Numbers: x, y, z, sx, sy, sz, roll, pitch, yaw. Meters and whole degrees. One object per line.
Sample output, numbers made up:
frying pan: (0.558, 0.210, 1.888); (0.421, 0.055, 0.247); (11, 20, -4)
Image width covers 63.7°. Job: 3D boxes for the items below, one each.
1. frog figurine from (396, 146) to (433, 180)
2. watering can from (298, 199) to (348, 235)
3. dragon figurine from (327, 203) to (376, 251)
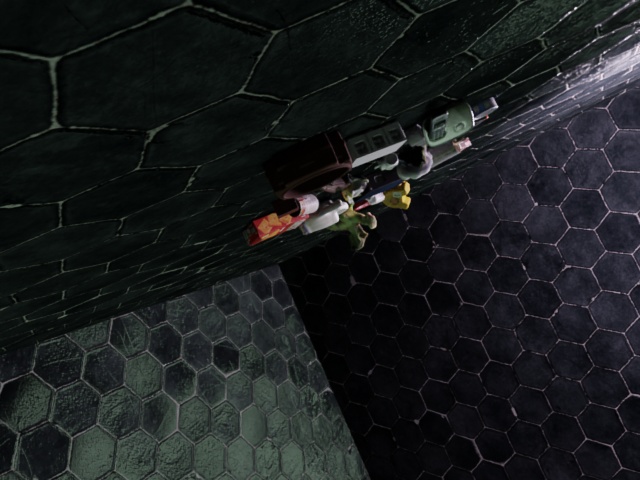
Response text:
frog figurine: (0.336, -0.267, 1.845); (0.138, 0.124, 0.157); (-43, 164, -4)
watering can: (0.006, -0.104, 2.075); (0.224, 0.104, 0.346); (-23, 176, 3)
dragon figurine: (0.113, -0.055, 2.409); (0.123, 0.243, 0.404); (-24, 175, -43)
